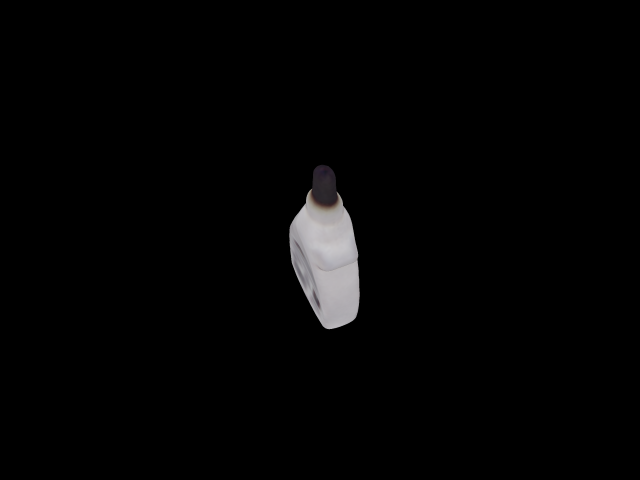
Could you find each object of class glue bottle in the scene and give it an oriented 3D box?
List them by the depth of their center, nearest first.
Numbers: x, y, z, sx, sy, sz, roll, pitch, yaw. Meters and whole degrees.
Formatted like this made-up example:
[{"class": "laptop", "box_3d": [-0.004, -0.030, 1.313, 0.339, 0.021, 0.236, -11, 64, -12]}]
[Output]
[{"class": "glue bottle", "box_3d": [0.004, 0.001, 0.400, 0.037, 0.173, 0.078, -22, 65, -10]}]
